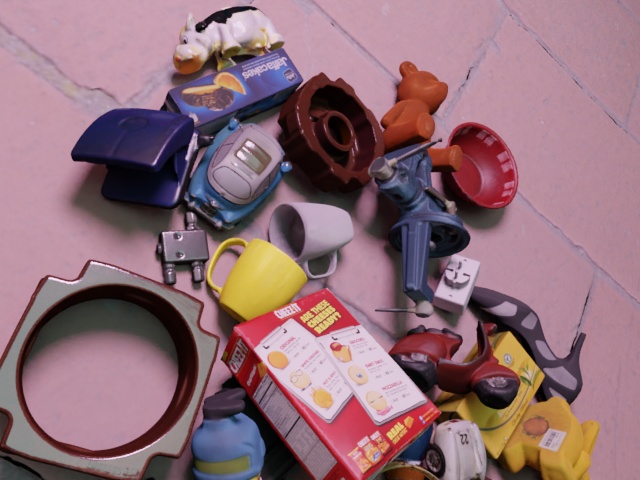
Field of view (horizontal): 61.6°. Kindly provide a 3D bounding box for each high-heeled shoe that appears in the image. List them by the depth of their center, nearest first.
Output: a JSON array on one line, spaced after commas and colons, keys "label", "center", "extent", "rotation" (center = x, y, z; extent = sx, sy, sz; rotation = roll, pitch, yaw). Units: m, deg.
[{"label": "high-heeled shoe", "center": [0.325, 0.178, 0.888], "extent": [0.249, 0.086, 0.145], "rotation": [25, 95, 0]}]

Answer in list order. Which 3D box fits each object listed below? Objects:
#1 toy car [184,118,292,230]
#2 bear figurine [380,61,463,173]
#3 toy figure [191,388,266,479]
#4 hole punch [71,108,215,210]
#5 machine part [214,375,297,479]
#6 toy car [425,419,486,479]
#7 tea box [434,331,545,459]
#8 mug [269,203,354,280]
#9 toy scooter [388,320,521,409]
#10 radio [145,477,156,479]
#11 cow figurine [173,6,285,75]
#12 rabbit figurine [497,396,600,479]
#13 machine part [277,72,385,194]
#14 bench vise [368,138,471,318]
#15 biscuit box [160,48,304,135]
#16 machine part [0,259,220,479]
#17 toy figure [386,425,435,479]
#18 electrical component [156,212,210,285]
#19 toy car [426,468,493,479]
[{"label": "toy car", "center": [-0.104, -0.097, 0.707], "extent": [0.109, 0.103, 0.161], "rotation": [40, 58, -11]}, {"label": "bear figurine", "center": [0.174, -0.207, 0.881], "extent": [0.120, 0.132, 0.196], "rotation": [40, 64, -31]}, {"label": "toy figure", "center": [-0.103, 0.260, 0.591], "extent": [0.082, 0.089, 0.180], "rotation": [-14, 97, -69]}, {"label": "hole punch", "center": [-0.213, -0.110, 0.634], "extent": [0.142, 0.092, 0.116], "rotation": [7, 68, 12]}, {"label": "machine part", "center": [-0.076, 0.229, 0.655], "extent": [0.084, 0.039, 0.139], "rotation": [-31, 91, -27]}, {"label": "toy car", "center": [0.184, 0.337, 0.692], "extent": [0.073, 0.056, 0.201], "rotation": [3, 77, -35]}, {"label": "tea box", "center": [0.256, 0.231, 0.815], "extent": [0.098, 0.068, 0.169], "rotation": [50, 59, -6]}, {"label": "mug", "center": [-0.002, -0.002, 0.746], "extent": [0.107, 0.081, 0.109], "rotation": [-10, 76, -40]}, {"label": "toy scooter", "center": [0.193, 0.162, 0.769], "extent": [0.135, 0.184, 0.075], "rotation": [-60, 151, -44]}, {"label": "radio", "center": [-0.225, 0.325, 0.487], "extent": [0.229, 0.131, 0.073], "rotation": [-35, 90, -32]}, {"label": "cow figurine", "center": [-0.143, -0.291, 0.768], "extent": [0.167, 0.068, 0.098], "rotation": [-22, 80, -35]}, {"label": "rabbit figurine", "center": [0.364, 0.338, 0.832], "extent": [0.162, 0.122, 0.173], "rotation": [-42, 110, -41]}, {"label": "machine part", "center": [0.018, -0.155, 0.794], "extent": [0.179, 0.056, 0.179], "rotation": [19, 61, -39]}, {"label": "bench vise", "center": [0.143, -0.011, 0.779], "extent": [0.223, 0.129, 0.240], "rotation": [45, 46, -50]}, {"label": "biscuit box", "center": [-0.120, -0.204, 0.756], "extent": [0.203, 0.059, 0.063], "rotation": [-34, 92, -32]}, {"label": "machine part", "center": [-0.226, 0.138, 0.575], "extent": [0.201, 0.087, 0.201], "rotation": [25, 64, -21]}, {"label": "toy figure", "center": [0.121, 0.292, 0.729], "extent": [0.057, 0.064, 0.154], "rotation": [39, 57, -58]}, {"label": "electrical component", "center": [-0.175, 0.010, 0.680], "extent": [0.063, 0.021, 0.094], "rotation": [-2, 76, -28]}, {"label": "toy car", "center": [0.237, 0.369, 0.769], "extent": [0.202, 0.053, 0.089], "rotation": [30, 68, -13]}]
